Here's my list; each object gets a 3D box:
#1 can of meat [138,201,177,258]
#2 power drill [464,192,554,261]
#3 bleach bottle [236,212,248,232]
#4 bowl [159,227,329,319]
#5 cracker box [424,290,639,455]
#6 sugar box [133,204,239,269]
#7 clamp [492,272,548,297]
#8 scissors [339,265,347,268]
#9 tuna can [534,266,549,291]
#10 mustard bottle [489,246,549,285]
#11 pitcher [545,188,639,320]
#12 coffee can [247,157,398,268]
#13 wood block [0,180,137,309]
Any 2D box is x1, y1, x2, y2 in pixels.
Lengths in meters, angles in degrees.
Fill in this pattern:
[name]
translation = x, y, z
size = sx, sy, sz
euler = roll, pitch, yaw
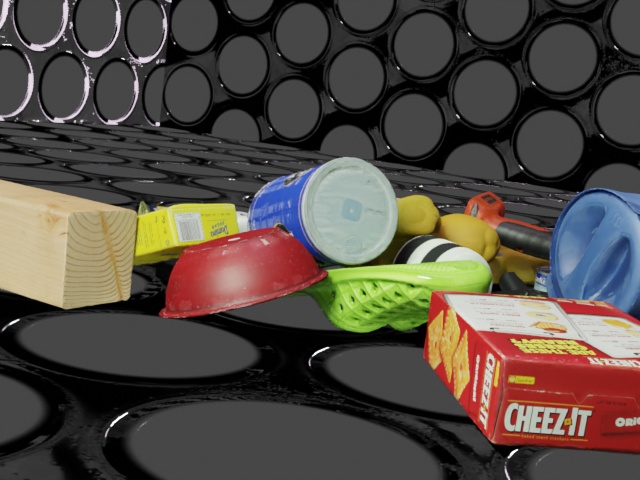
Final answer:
[can of meat]
translation = -0.178, -0.009, 1.302
size = 0.083, 0.057, 0.102
euler = 7, 9, -15
[power drill]
translation = 0.275, -0.004, 1.303
size = 0.188, 0.057, 0.184
euler = 20, 15, 21
[bleach bottle]
translation = -0.085, 0.001, 1.257
size = 0.102, 0.068, 0.251
euler = 23, 3, -15
[bowl]
translation = -0.076, 0.025, 0.988
size = 0.162, 0.055, 0.162
euler = -13, 6, 1
[cracker box]
translation = 0.183, 0.098, 0.826
size = 0.164, 0.072, 0.214
euler = 5, 10, -8
[sugar box]
translation = -0.177, 0.002, 1.087
size = 0.177, 0.048, 0.093
euler = -16, -8, 38
[clamp]
translation = 0.241, 0.074, 1.141
size = 0.165, 0.036, 0.209
euler = 12, 12, 27
[scissors]
translation = -0.008, 0.002, 1.272
size = 0.096, 0.016, 0.201
euler = 28, -5, 14
[tuna can]
translation = 0.308, 0.057, 1.317
size = 0.086, 0.034, 0.086
euler = 7, 8, -1
[mustard bottle]
translation = 0.196, 0.027, 1.344
size = 0.191, 0.058, 0.096
euler = 1, 16, -38
[pitcher]
translation = 0.354, 0.025, 1.061
size = 0.242, 0.145, 0.149
euler = 2, 20, -27
[coffee can]
translation = 0.000, -0.022, 1.075
size = 0.102, 0.103, 0.141
euler = 3, -6, -26
[wood block]
translation = -0.288, -0.002, 1.049
size = 0.206, 0.091, 0.090
euler = 12, 10, 33
